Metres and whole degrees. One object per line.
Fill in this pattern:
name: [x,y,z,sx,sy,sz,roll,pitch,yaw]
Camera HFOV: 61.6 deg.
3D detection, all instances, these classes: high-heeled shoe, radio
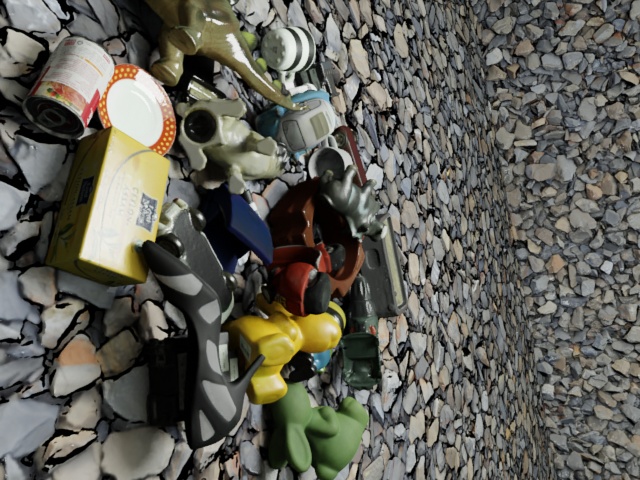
high-heeled shoe: [-0.170,0.130,0.650,0.145,0.086,0.248,-45,108,-21]
radio: [0.138,0.059,1.223,0.131,0.073,0.229,-23,100,-71]

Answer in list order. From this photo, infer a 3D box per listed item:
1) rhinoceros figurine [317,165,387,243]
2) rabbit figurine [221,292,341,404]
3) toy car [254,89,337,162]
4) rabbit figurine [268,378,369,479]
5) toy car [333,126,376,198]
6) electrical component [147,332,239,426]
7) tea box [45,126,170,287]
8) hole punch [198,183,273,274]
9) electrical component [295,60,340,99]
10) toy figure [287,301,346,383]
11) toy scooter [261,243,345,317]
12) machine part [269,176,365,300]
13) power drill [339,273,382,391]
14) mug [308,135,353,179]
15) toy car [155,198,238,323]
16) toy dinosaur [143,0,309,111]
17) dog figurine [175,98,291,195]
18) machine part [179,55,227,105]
rhinoceros figurine: [0.068,-0.060,1.001,0.190,0.073,0.112,38,50,-48]
rabbit figurine: [-0.055,0.156,0.833,0.173,0.163,0.121,-13,116,-28]
toy car: [-0.028,-0.206,0.972,0.162,0.103,0.109,-30,121,-19]
rabbit figurine: [-0.028,0.314,0.906,0.170,0.121,0.159,46,50,-17]
toy car: [0.075,-0.160,1.220,0.089,0.053,0.202,-35,108,-67]
electrical component: [-0.168,0.185,0.734,0.134,0.058,0.115,11,75,-57]
tea box: [-0.251,-0.037,0.649,0.098,0.068,0.169,31,56,-52]
hole punch: [-0.128,-0.019,0.827,0.142,0.092,0.116,44,43,-40]
electrical component: [-0.014,-0.342,1.106,0.048,0.075,0.119,-39,112,-54]
toy figure: [-0.008,0.175,0.945,0.180,0.089,0.082,-68,174,-64]
toy scooter: [-0.041,0.054,0.845,0.184,0.135,0.075,-62,153,-60]
machine part: [-0.002,-0.003,1.024,0.200,0.087,0.201,65,34,-25]
power drill: [0.081,0.194,1.076,0.207,0.086,0.231,-77,162,-85]
mug: [0.027,-0.164,1.128,0.107,0.081,0.109,-17,91,-69]
toy car: [-0.175,0.036,0.751,0.073,0.056,0.201,-62,141,-45]
toy dinosaur: [-0.179,-0.324,0.768,0.470,0.105,0.198,48,48,-32]
dog figurine: [-0.137,-0.157,0.865,0.172,0.121,0.190,51,8,-6]
machine part: [-0.184,-0.266,0.847,0.084,0.039,0.139,14,72,-48]
